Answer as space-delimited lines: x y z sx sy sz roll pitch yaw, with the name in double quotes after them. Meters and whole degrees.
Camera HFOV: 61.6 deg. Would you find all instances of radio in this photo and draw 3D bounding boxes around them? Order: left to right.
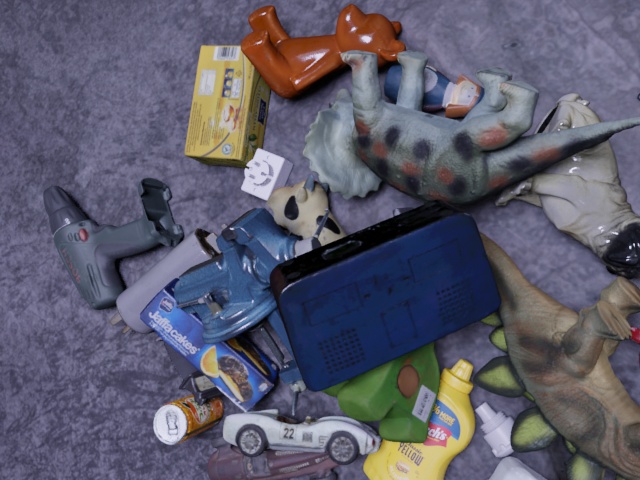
0.067 0.055 0.577 0.230 0.073 0.131 -23 110 -7 "radio"

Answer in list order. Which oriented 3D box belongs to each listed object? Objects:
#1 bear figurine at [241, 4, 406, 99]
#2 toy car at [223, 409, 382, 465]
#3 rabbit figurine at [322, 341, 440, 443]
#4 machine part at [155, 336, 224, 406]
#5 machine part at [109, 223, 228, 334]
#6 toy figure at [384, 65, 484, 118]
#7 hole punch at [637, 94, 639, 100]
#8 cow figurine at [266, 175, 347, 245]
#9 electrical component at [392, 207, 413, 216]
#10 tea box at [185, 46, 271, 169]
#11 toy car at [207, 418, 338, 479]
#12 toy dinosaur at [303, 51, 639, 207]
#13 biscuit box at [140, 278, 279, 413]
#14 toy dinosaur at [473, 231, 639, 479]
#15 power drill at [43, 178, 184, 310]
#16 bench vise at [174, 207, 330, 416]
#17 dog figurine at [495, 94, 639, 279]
0.009 -0.272 0.733 0.196 0.131 0.120 -17 43 23 "bear figurine"
-0.023 0.246 0.681 0.202 0.073 0.056 -1 76 12 "toy car"
0.055 0.155 0.677 0.170 0.121 0.159 -8 58 53 "rabbit figurine"
-0.184 0.178 0.789 0.139 0.084 0.039 45 125 25 "machine part"
-0.218 0.063 0.804 0.243 0.079 0.079 -38 75 10 "machine part"
0.163 -0.191 0.713 0.155 0.058 0.064 20 109 17 "toy figure"
0.452 -0.197 0.603 0.142 0.092 0.116 -46 70 13 "hole punch"
-0.002 -0.002 0.735 0.195 0.085 0.127 45 105 19 "cow figurine"
0.112 0.021 0.693 0.075 0.047 0.119 -6 69 -26 "electrical component"
-0.134 -0.197 0.805 0.098 0.068 0.169 9 89 19 "tea box"
-0.066 0.305 0.746 0.202 0.053 0.089 -15 77 18 "toy car"
0.131 -0.108 0.623 0.405 0.131 0.192 28 127 34 "toy dinosaur"
-0.151 0.144 0.746 0.202 0.063 0.059 42 101 -5 "biscuit box"
0.263 0.130 0.588 0.198 0.105 0.471 -49 53 41 "toy dinosaur"
-0.332 -0.021 0.849 0.207 0.086 0.232 -25 79 11 "power drill"
-0.062 0.086 0.670 0.224 0.129 0.240 -25 103 19 "bench vise"
0.334 -0.064 0.634 0.191 0.121 0.172 28 98 4 "dog figurine"
